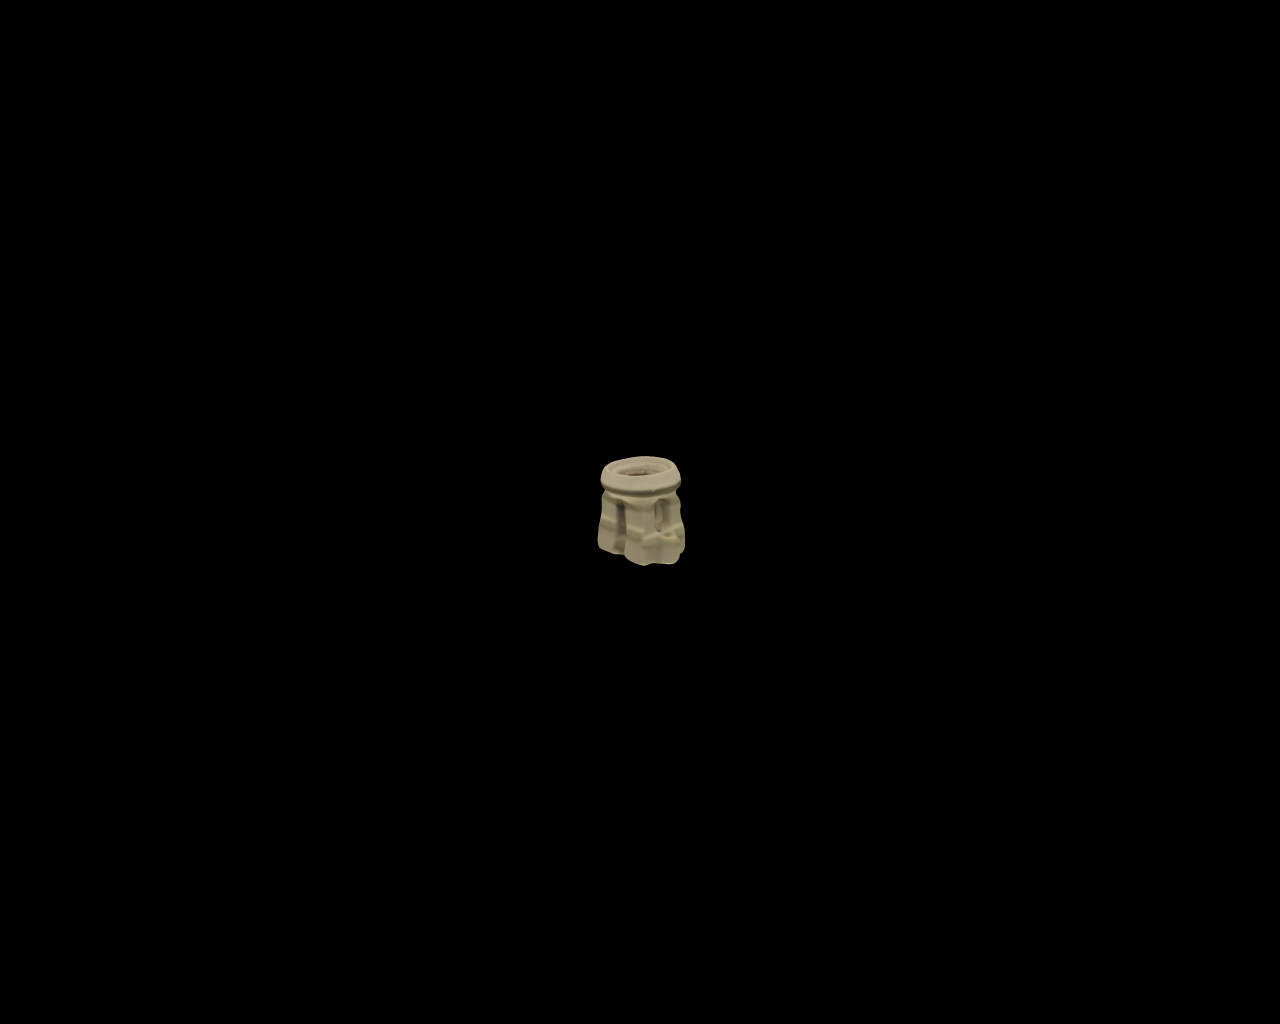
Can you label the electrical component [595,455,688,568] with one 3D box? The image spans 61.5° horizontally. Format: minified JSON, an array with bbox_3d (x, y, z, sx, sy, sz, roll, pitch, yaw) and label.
[{"bbox_3d":[0.001,-0.003,0.650,0.048,0.055,0.066,-18,26,-41],"label":"electrical component"}]
